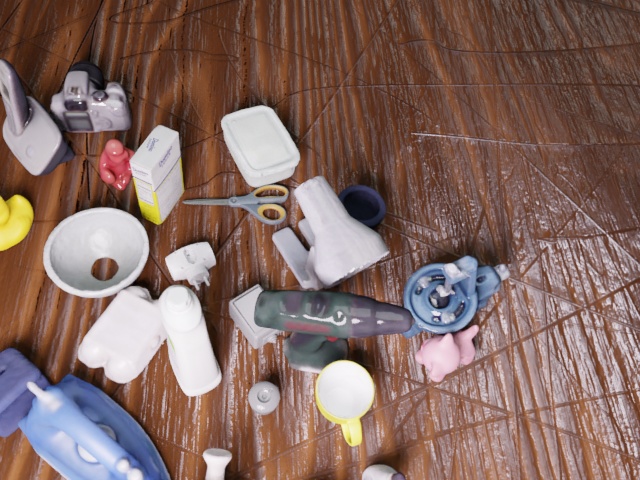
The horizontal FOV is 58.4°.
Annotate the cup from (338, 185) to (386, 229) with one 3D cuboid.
[{"bbox_3d":[0.066,-0.030,1.059,0.091,0.095,0.118,17,59,2],"label":"cup"}]

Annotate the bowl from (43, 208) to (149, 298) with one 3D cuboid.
[{"bbox_3d":[-0.371,0.032,0.971,0.167,0.075,0.167,4,59,-6],"label":"bowl"}]

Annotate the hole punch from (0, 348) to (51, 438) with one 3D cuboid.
[{"bbox_3d":[-0.468,0.218,0.837,0.101,0.091,0.109,35,61,13],"label":"hole punch"}]

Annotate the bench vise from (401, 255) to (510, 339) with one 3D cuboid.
[{"bbox_3d":[0.227,0.067,0.952,0.208,0.220,0.121,-38,71,-26],"label":"bench vise"}]

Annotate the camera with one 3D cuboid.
[{"bbox_3d":[-0.453,-0.295,1.138,0.143,0.101,0.136,-3,60,-10],"label":"camera"}]

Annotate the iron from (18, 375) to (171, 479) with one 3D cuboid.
[{"bbox_3d":[-0.301,0.286,0.792,0.258,0.141,0.119,33,61,12],"label":"iron"}]

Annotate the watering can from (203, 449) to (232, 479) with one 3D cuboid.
[{"bbox_3d":[-0.148,0.364,0.737,0.101,0.194,0.172,-11,62,-14],"label":"watering can"}]

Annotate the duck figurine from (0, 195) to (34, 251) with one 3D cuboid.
[{"bbox_3d":[-0.547,-0.044,0.984,0.077,0.086,0.105,23,59,6],"label":"duck figurine"}]

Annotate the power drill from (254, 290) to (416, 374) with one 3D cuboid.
[{"bbox_3d":[0.012,0.139,0.885,0.229,0.208,0.075,9,59,-3],"label":"power drill"}]

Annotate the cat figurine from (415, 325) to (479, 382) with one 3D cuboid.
[{"bbox_3d":[0.211,0.181,0.942,0.128,0.118,0.067,-28,67,-22],"label":"cat figurine"}]

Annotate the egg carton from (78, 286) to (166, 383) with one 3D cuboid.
[{"bbox_3d":[-0.303,0.149,0.914,0.107,0.069,0.150,25,59,7],"label":"egg carton"}]

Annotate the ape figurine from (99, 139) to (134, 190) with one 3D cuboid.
[{"bbox_3d":[-0.379,-0.151,1.068,0.078,0.092,0.076,-27,67,-22],"label":"ape figurine"}]

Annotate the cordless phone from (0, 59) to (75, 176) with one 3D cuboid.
[{"bbox_3d":[-0.528,-0.220,1.033,0.094,0.185,0.147,-38,71,-25],"label":"cordless phone"}]

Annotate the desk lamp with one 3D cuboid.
[{"bbox_3d":[0.009,0.003,0.962,0.118,0.213,0.203,-27,67,-21],"label":"desk lamp"}]

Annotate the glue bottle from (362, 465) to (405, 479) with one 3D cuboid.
[{"bbox_3d":[0.093,0.346,0.795,0.037,0.173,0.078,1,59,-7],"label":"glue bottle"}]
